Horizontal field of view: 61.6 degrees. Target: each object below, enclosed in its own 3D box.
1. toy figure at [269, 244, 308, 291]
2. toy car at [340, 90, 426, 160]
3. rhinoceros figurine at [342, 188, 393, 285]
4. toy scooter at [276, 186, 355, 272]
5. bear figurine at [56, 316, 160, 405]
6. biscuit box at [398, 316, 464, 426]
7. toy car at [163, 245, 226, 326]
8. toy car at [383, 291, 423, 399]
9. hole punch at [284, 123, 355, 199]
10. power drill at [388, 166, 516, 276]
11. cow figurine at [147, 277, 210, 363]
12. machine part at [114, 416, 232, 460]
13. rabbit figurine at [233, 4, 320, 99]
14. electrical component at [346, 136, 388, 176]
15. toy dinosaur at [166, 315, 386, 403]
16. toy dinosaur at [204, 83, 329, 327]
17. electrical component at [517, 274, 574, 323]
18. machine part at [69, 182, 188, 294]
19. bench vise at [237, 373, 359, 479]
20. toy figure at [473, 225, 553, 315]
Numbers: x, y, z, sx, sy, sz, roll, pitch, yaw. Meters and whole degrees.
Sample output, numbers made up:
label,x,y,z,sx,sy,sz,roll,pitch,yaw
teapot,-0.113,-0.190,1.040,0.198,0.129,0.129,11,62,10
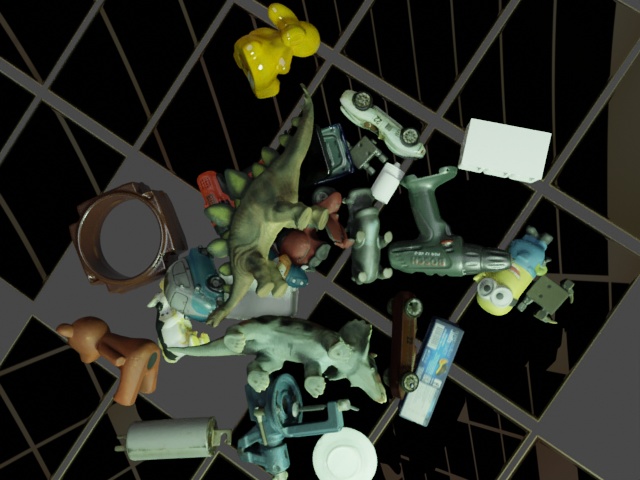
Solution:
label,x,y,z,sx,sy,sz,roll,pitch,yaw
toy figure,-0.091,0.047,1.027,0.155,0.058,0.064,31,134,23
toy car,0.124,-0.223,1.060,0.202,0.073,0.056,39,89,6
rhinoceros figurine,0.089,-0.007,1.046,0.073,0.112,0.190,-8,100,-11
toy scooter,-0.002,-0.003,1.034,0.184,0.075,0.135,-53,55,18
bear figurine,-0.430,0.234,1.085,0.196,0.120,0.131,14,94,8
biscuit box,0.214,0.251,1.044,0.059,0.063,0.202,22,90,7
toy car,-0.251,0.087,1.046,0.109,0.103,0.162,-59,44,40
toy car,0.162,0.198,1.027,0.053,0.089,0.202,6,80,-21
hole punch,-0.003,-0.167,1.072,0.116,0.092,0.142,-17,91,46
power drill,0.240,-0.032,1.026,0.232,0.086,0.207,-9,89,23
cow figurine,-0.303,0.161,1.101,0.098,0.068,0.167,-26,84,15
machine part,-0.297,0.400,1.087,0.243,0.079,0.079,-6,88,6
rabbit figurine,-0.079,-0.388,1.061,0.173,0.162,0.122,-24,74,-13
electrical component,0.088,-0.177,1.080,0.094,0.021,0.063,47,108,10
toy dinosaur,-0.058,0.196,1.006,0.405,0.192,0.131,13,98,2
toy dinosaur,-0.093,-0.061,0.970,0.199,0.105,0.471,27,83,22
electrical component,0.441,0.112,1.034,0.078,0.045,0.102,35,91,23
machine part,-0.392,-0.004,1.103,0.201,0.087,0.201,-22,85,5
bench vise,-0.051,0.353,1.032,0.241,0.128,0.223,-14,71,22
toy figure,0.372,0.063,1.023,0.180,0.082,0.089,-52,127,-6
